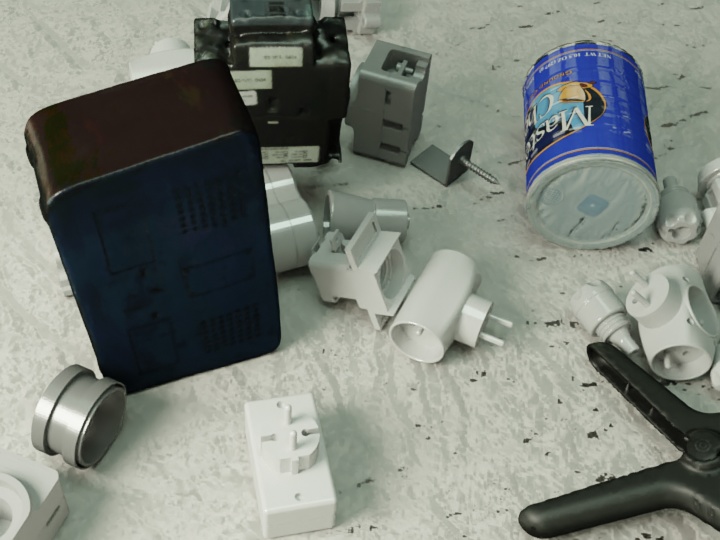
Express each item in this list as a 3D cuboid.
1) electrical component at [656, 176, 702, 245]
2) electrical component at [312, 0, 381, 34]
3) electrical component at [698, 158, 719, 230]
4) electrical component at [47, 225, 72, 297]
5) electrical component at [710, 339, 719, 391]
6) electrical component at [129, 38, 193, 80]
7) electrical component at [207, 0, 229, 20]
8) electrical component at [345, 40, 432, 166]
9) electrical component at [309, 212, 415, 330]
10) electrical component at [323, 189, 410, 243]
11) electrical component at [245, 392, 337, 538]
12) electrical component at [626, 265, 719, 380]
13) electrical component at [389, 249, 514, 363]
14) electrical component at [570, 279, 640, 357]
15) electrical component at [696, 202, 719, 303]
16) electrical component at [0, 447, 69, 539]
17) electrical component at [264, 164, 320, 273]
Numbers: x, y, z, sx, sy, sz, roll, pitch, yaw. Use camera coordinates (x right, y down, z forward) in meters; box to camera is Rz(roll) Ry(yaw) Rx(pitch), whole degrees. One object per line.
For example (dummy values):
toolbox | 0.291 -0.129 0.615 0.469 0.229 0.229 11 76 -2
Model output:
electrical component | 0.259 -0.052 0.881 0.035 0.035 0.061 4 48 -2
electrical component | -0.016 -0.250 1.014 0.055 0.048 0.066 -5 51 -18
electrical component | 0.308 -0.061 0.886 0.066 0.048 0.055 -5 59 -9
electrical component | -0.207 -0.032 0.814 0.056 0.050 0.089 -13 53 -15
electrical component | 0.276 0.062 0.789 0.035 0.035 0.061 13 48 6
electrical component | -0.162 -0.176 0.940 0.077 0.043 0.079 -10 52 -12
electrical component | -0.086 -0.232 0.980 0.076 0.083 0.047 30 43 -31
electrical component | 0.022 -0.140 0.896 0.056 0.089 0.050 17 51 9
electrical component | 0.000 0.000 0.795 0.064 0.081 0.042 7 46 31
electrical component | 0.006 -0.040 0.846 0.065 0.044 0.044 3 50 -9
electrical component | -0.045 0.115 0.691 0.047 0.075 0.083 -7 52 -11
electrical component | 0.223 0.029 0.789 0.079 0.044 0.077 37 42 -28
electrical component | 0.073 0.033 0.790 0.079 0.043 0.077 22 53 13
electrical component | 0.185 0.038 0.801 0.035 0.035 0.061 -22 59 -21
electrical component | 0.319 -0.008 0.832 0.096 0.061 0.061 4 51 -2
electrical component | -0.223 0.160 0.652 0.050 0.055 0.089 19 52 11
electrical component | -0.089 -0.053 0.840 0.074 0.052 0.138 -15 53 -16
